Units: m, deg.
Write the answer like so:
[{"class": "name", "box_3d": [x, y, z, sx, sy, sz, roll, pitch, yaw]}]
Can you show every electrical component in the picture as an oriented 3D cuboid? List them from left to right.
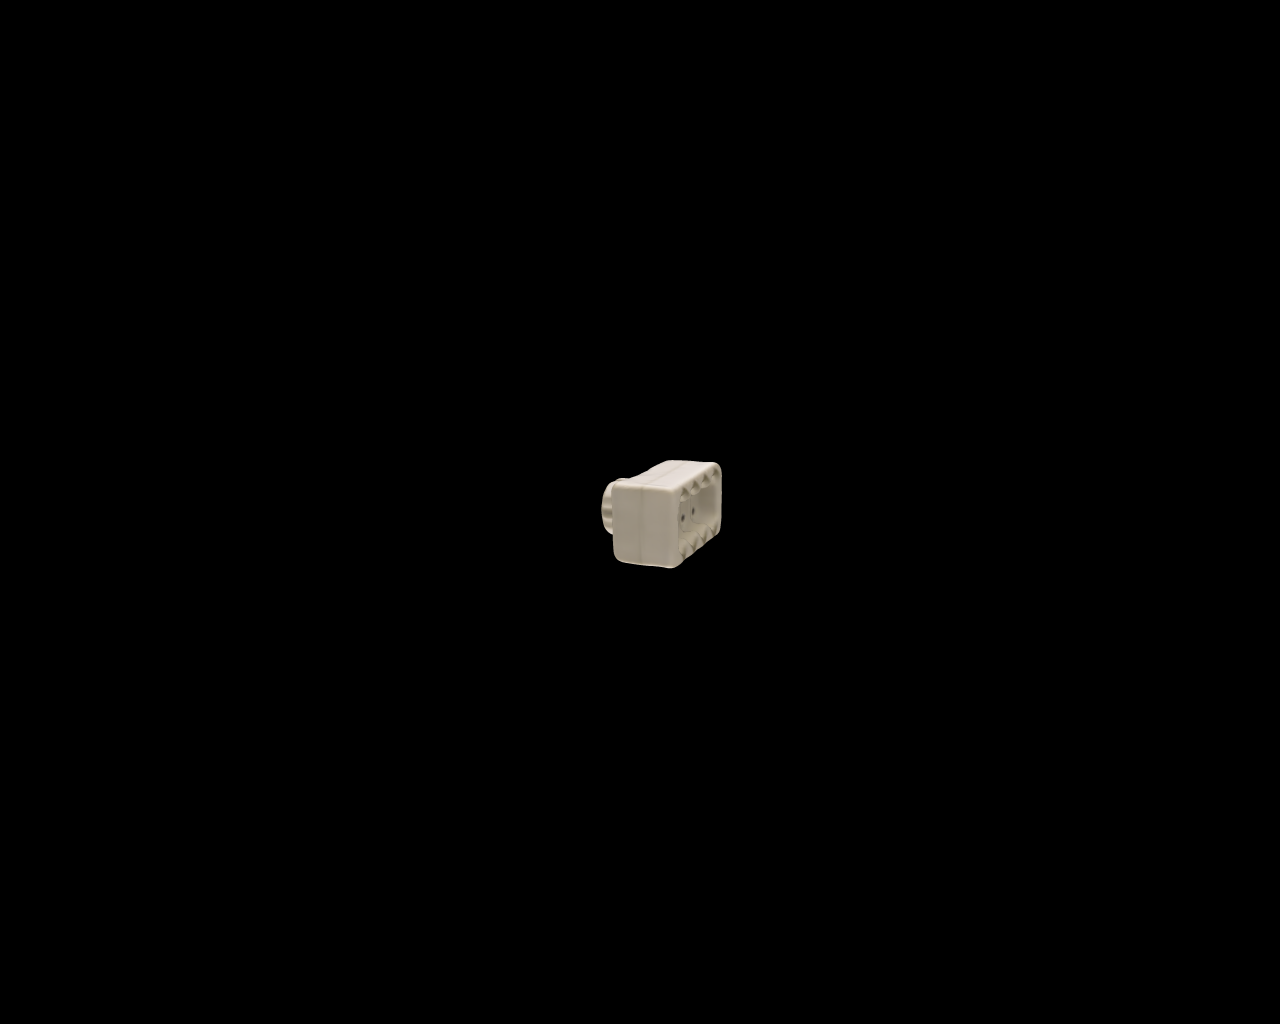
[{"class": "electrical component", "box_3d": [0.001, -0.003, 0.650, 0.076, 0.047, 0.083, 6, 15, 23]}]
